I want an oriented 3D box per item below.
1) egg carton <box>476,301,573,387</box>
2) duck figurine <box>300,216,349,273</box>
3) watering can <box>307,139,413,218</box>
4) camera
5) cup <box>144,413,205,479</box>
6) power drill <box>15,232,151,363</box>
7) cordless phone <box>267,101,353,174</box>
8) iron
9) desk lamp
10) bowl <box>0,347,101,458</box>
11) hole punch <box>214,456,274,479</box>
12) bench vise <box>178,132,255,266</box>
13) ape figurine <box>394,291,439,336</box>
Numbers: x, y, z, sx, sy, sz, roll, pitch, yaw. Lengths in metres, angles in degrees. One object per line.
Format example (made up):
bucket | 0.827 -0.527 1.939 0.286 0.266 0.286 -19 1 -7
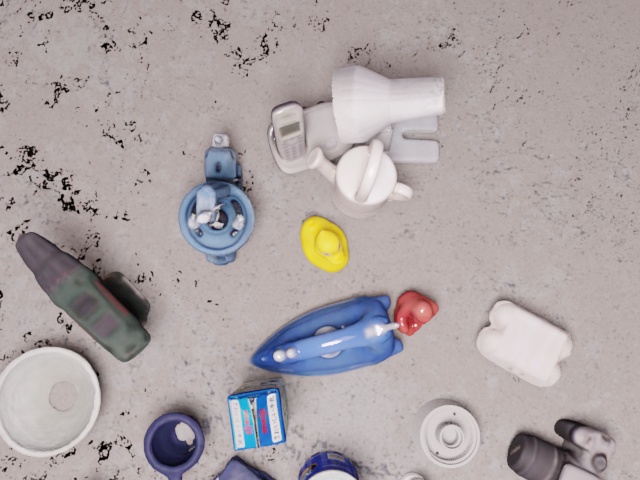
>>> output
egg carton | 0.343 0.176 0.964 0.150 0.069 0.107 27 81 2
duck figurine | 0.009 0.003 0.967 0.077 0.086 0.104 -33 84 -7
watering can | 0.066 -0.102 0.931 0.173 0.194 0.101 -3 81 -3
camera | 0.386 0.356 0.923 0.137 0.101 0.143 26 81 2
cup | -0.221 0.328 0.905 0.091 0.095 0.118 -5 82 -3
power drill | -0.343 0.089 0.878 0.229 0.208 0.076 44 82 5
cordless phone | -0.015 -0.187 0.945 0.147 0.185 0.094 -24 83 -5
iron | 0.006 0.166 0.915 0.258 0.141 0.118 -15 82 -5
desk lamp | 0.115 -0.206 0.939 0.203 0.213 0.118 -1 81 -2
bowl | -0.424 0.254 0.917 0.167 0.074 0.167 0 81 -2
hole punch | -0.130 0.411 0.898 0.101 0.091 0.109 31 81 3
bench vise | -0.175 -0.072 0.903 0.121 0.219 0.207 -17 82 -4
ape figurine | 0.162 0.120 0.953 0.078 0.092 0.076 -10 82 -4
